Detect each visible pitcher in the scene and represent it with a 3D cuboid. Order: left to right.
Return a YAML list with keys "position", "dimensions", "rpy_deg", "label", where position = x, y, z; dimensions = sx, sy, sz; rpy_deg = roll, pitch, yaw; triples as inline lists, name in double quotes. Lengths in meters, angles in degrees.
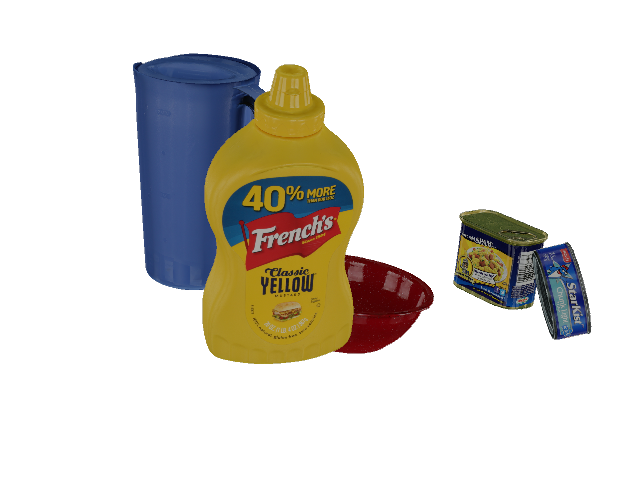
- position: [-0.127, -0.071, 1.146]
  dimensions: [0.145, 0.243, 0.149]
  rpy_deg: [0, 22, -9]
  label: "pitcher"

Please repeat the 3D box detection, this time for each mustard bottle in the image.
- position: [-0.023, -0.015, 0.651]
  dimensions: [0.096, 0.192, 0.058]
  rpy_deg: [-3, 32, -11]
  label: "mustard bottle"

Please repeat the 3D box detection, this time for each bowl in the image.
- position: [0.022, 0.062, 0.998]
  dimensions: [0.162, 0.055, 0.162]
  rpy_deg: [8, 17, -3]
  label: "bowl"

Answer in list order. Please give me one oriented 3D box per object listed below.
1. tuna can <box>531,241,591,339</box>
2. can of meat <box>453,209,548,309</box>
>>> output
- position: [0.219, 0.047, 0.974]
  dimensions: [0.034, 0.086, 0.086]
  rpy_deg: [-13, -1, 5]
  label: "tuna can"
- position: [0.198, 0.021, 1.188]
  dimensions: [0.057, 0.084, 0.102]
  rpy_deg: [-10, 25, -36]
  label: "can of meat"
